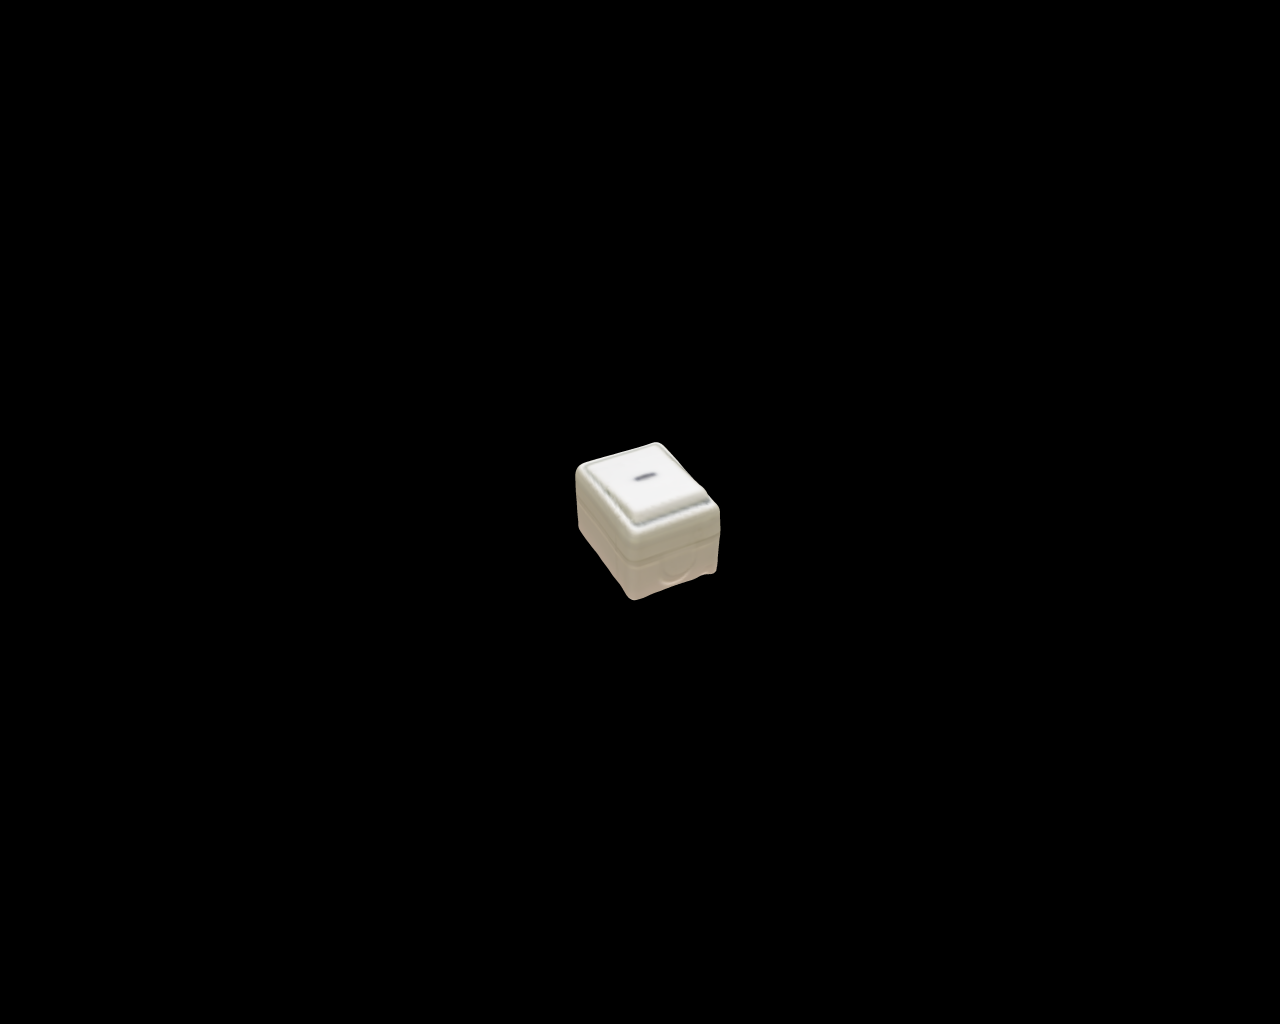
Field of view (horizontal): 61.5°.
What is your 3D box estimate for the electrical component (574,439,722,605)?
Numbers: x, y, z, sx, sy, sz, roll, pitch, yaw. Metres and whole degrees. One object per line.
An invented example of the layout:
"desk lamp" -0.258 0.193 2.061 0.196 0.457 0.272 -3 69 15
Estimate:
"electrical component" 0.001 -0.003 0.650 0.062 0.061 0.096 -17 41 -21
